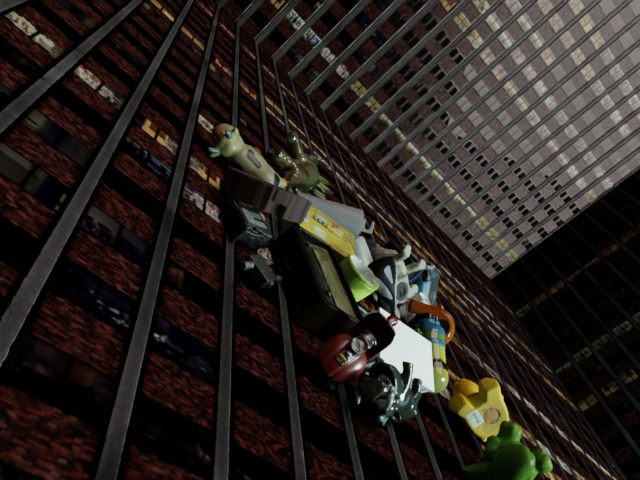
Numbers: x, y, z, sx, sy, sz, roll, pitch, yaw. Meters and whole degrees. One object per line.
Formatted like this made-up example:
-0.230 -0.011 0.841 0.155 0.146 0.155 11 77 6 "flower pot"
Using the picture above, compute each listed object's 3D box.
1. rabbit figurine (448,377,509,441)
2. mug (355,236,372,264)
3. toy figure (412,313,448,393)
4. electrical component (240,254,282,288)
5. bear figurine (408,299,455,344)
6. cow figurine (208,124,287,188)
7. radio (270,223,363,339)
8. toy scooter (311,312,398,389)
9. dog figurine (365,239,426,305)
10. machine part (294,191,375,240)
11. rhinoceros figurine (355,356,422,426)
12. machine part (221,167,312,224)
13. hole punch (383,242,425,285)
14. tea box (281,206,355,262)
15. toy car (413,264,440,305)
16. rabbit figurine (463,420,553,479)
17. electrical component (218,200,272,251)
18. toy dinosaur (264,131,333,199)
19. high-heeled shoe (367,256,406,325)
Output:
0.376 0.386 1.264 0.162 0.122 0.173 49 -2 -11 "rabbit figurine"
0.090 0.052 1.325 0.107 0.081 0.109 65 15 18 "mug"
0.239 0.247 1.185 0.089 0.082 0.180 96 2 -59 "toy figure"
-0.102 0.055 0.930 0.063 0.021 0.094 54 17 15 "electrical component"
0.279 0.229 1.394 0.132 0.120 0.195 8 -13 3 "bear figurine"
-0.166 -0.170 1.170 0.195 0.085 0.127 51 10 2 "cow figurine"
-0.008 0.079 1.024 0.131 0.073 0.230 35 21 -41 "radio"
0.066 0.175 0.897 0.075 0.135 0.184 54 18 11 "toy scooter"
0.152 0.087 1.393 0.191 0.172 0.121 4 -40 47 "dog figurine"
0.012 -0.055 1.254 0.243 0.079 0.079 16 27 -14 "machine part"
0.115 0.258 0.910 0.190 0.073 0.112 49 55 -54 "rhinoceros figurine"
-0.105 -0.084 1.045 0.179 0.056 0.179 23 3 -1 "machine part"
0.214 0.079 1.491 0.142 0.115 0.092 45 20 29 "hole punch"
-0.002 -0.004 1.184 0.169 0.068 0.098 36 34 -27 "tea box"
0.278 0.145 1.542 0.103 0.161 0.109 8 7 33 "toy car"
0.357 0.429 1.041 0.121 0.159 0.170 55 -1 26 "rabbit figurine"
-0.125 -0.019 0.994 0.119 0.048 0.075 24 30 -51 "electrical component"
-0.055 -0.182 1.447 0.198 0.105 0.471 52 24 -16 "toy dinosaur"
0.184 0.148 1.234 0.248 0.145 0.086 42 19 -16 "high-heeled shoe"
